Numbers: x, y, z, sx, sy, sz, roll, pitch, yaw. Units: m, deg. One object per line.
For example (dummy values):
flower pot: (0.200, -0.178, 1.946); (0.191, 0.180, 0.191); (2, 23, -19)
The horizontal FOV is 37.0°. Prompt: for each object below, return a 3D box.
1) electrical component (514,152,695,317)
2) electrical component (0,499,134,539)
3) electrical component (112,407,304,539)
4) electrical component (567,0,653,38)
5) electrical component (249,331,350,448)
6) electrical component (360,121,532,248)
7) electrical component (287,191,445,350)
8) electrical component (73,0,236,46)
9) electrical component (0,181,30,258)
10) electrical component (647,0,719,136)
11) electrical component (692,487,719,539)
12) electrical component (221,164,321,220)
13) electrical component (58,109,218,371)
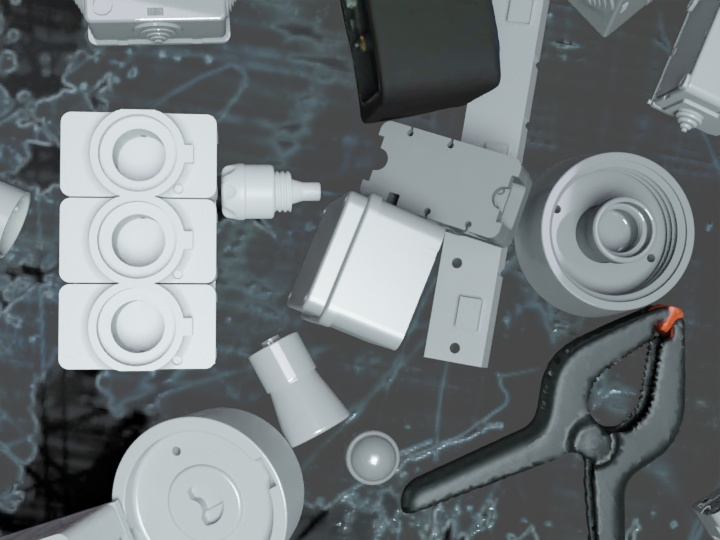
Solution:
electrical component: (0.158, -0.023, 0.681); (0.108, 0.060, 0.108); (0, 88, -6)
electrical component: (-0.163, 0.241, 0.615); (0.105, 0.060, 0.186); (-21, 91, 21)
electrical component: (-0.085, 0.134, 0.644); (0.108, 0.060, 0.108); (1, 96, 15)
electrical component: (0.175, -0.201, 0.671); (0.100, 0.099, 0.048); (-40, 80, -6)
electrical component: (-0.040, 0.071, 0.666); (0.044, 0.044, 0.065); (-28, 87, -7)
electrical component: (0.055, -0.051, 0.662); (0.089, 0.056, 0.050); (19, 90, 18)
electrical component: (0.000, 0.000, 0.636); (0.057, 0.113, 0.078); (23, 86, -8)
electrical component: (-0.126, -0.187, 0.660); (0.100, 0.048, 0.099); (-3, 88, -7)
electrical component: (-0.245, -0.042, 0.644); (0.081, 0.043, 0.043); (23, 86, -5)
electrical component: (0.235, -0.129, 0.692); (0.061, 0.062, 0.096); (24, 86, -6)
electrical component: (0.253, 0.168, 0.696); (0.081, 0.042, 0.063); (-32, 88, -7)
electrical component: (-0.055, -0.049, 0.671); (0.061, 0.035, 0.035); (-1, 88, -9)
electrical component: (-0.131, -0.016, 0.647); (0.089, 0.062, 0.150); (0, 88, -6)
